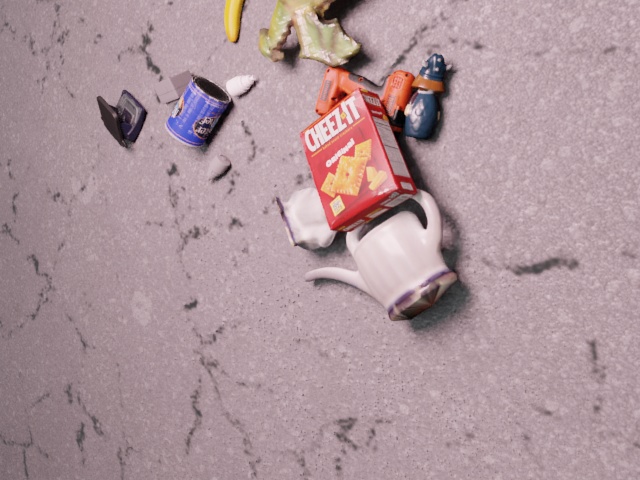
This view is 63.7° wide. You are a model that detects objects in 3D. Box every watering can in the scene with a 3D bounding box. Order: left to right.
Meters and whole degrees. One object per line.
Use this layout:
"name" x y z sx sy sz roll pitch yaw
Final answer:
"watering can" 0.116 0.055 0.987 0.341 0.104 0.227 -45 65 34

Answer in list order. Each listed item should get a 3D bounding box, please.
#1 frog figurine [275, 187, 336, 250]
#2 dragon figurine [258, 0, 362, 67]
"frog figurine" 0.003 -0.054 1.064 0.159 0.120 0.140 -20 50 -1
"dragon figurine" 0.015 -0.458 0.985 0.408 0.124 0.240 -8 110 37
